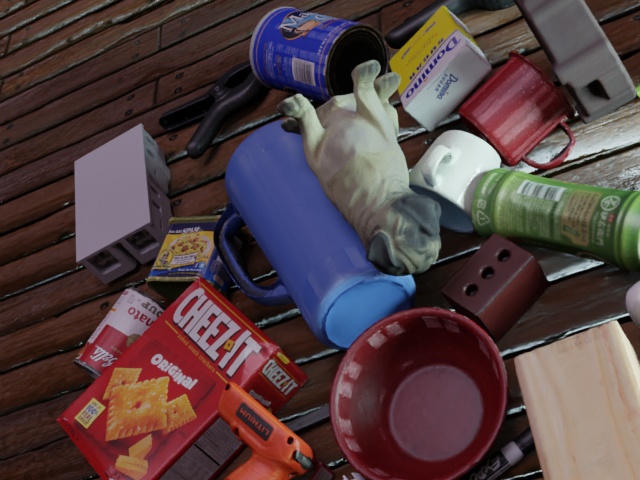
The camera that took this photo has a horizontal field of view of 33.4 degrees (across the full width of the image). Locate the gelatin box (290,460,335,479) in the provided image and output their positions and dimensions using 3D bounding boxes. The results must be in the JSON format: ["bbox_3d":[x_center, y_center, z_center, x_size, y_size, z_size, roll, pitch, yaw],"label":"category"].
[{"bbox_3d":[-0.041,0.232,0.976,0.073,0.030,0.089,20,69,42],"label":"gelatin box"}]

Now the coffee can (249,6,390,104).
[{"bbox_3d":[-0.002,-0.217,1.272,0.141,0.102,0.102,24,71,44],"label":"coffee can"}]

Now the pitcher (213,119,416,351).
[{"bbox_3d":[-0.007,0.001,1.081,0.144,0.149,0.243,-3,40,-25],"label":"pitcher"}]

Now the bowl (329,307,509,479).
[{"bbox_3d":[0.092,0.143,0.925,0.162,0.055,0.162,-12,62,22],"label":"bowl"}]

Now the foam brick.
[{"bbox_3d":[0.161,0.043,0.976,0.078,0.051,0.053,-47,43,-8],"label":"foam brick"}]

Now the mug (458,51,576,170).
[{"bbox_3d":[0.202,-0.119,1.068,0.081,0.093,0.117,-43,79,4],"label":"mug"}]

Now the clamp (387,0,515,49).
[{"bbox_3d":[0.182,-0.311,1.269,0.210,0.036,0.164,-12,48,24],"label":"clamp"}]

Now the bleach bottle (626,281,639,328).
[{"bbox_3d":[0.336,0.111,0.790,0.102,0.068,0.251,-34,45,8],"label":"bleach bottle"}]

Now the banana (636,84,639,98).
[{"bbox_3d":[0.345,-0.233,1.089,0.070,0.037,0.197,-12,49,25],"label":"banana"}]

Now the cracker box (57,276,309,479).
[{"bbox_3d":[-0.142,0.160,1.077,0.213,0.072,0.164,-46,43,-8],"label":"cracker box"}]

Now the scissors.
[{"bbox_3d":[0.029,0.137,1.015,0.202,0.016,0.096,-14,50,24],"label":"scissors"}]

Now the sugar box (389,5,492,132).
[{"bbox_3d":[0.125,-0.188,1.146,0.093,0.048,0.176,-46,16,17],"label":"sugar box"}]

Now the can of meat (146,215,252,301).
[{"bbox_3d":[-0.138,0.023,1.201,0.102,0.057,0.084,-1,57,35],"label":"can of meat"}]

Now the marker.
[{"bbox_3d":[0.140,0.193,0.889,0.121,0.020,0.020,-38,42,2],"label":"marker"}]

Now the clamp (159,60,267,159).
[{"bbox_3d":[-0.124,-0.172,1.368,0.171,0.039,0.120,-36,44,4],"label":"clamp"}]

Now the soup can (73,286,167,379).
[{"bbox_3d":[-0.213,0.111,1.171,0.069,0.068,0.102,17,66,43],"label":"soup can"}]

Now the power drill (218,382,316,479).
[{"bbox_3d":[-0.108,0.222,0.947,0.185,0.057,0.187,34,81,29],"label":"power drill"}]

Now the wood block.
[{"bbox_3d":[0.220,0.177,0.794,0.090,0.090,0.206,-24,45,18],"label":"wood block"}]
